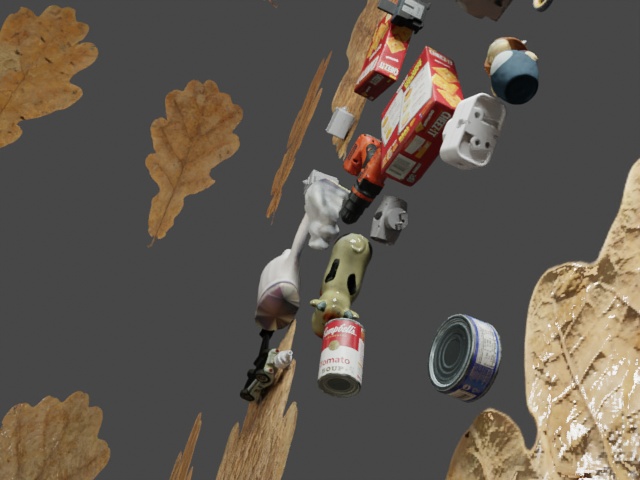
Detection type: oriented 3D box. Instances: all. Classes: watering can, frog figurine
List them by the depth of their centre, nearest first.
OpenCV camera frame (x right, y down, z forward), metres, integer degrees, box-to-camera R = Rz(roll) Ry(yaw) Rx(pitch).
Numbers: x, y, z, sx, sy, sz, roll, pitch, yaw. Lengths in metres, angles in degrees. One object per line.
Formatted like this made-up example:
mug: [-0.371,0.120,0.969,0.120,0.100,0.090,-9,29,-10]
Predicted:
frog figurine: [0.004,-0.062,1.229,0.160,0.121,0.138,-56,32,-4]
watering can: [-0.091,0.092,1.360,0.229,0.103,0.342,-96,31,-62]
